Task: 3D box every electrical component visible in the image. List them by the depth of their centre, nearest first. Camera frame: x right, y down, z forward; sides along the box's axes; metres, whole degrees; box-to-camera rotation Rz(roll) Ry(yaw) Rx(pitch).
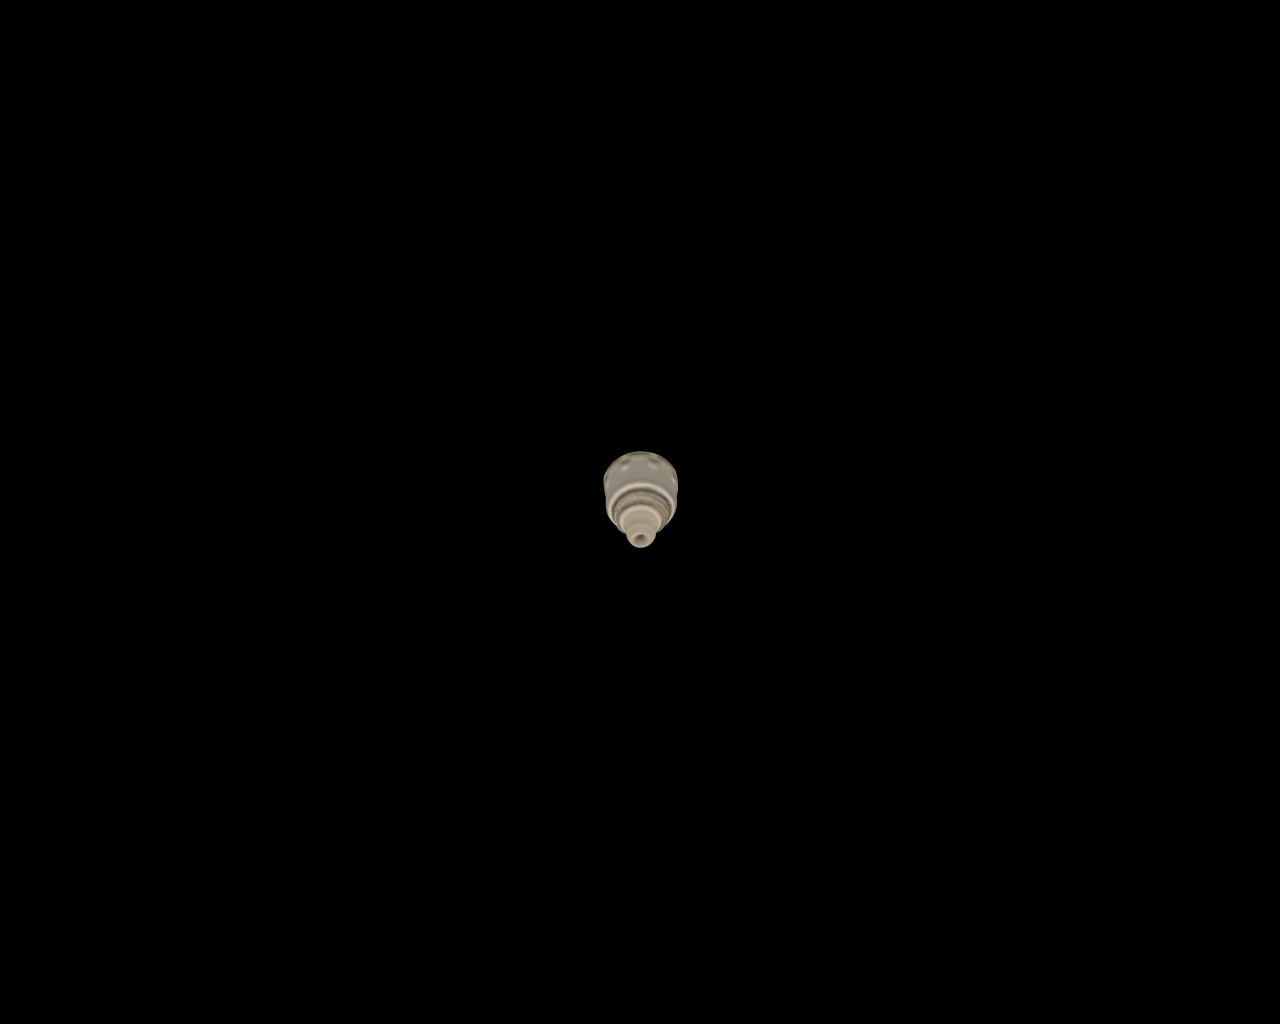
[{"bbox_3d":[0.001,-0.003,0.650,0.048,0.048,0.062,0,40,0],"label":"electrical component"}]
